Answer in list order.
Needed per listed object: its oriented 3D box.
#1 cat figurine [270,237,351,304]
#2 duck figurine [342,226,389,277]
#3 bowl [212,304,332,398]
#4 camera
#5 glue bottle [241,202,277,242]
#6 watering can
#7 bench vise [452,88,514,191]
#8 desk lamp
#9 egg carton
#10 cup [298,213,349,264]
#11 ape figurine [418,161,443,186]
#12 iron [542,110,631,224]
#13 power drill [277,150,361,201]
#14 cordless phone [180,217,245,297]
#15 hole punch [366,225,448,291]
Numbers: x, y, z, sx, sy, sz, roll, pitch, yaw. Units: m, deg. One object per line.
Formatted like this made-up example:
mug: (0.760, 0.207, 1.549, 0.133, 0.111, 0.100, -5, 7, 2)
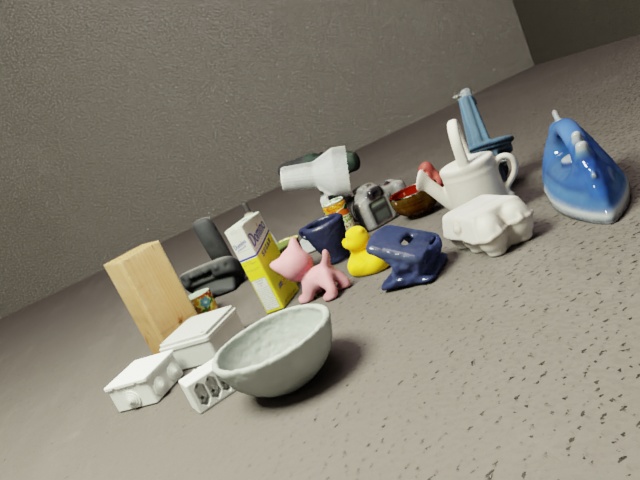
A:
cat figurine: (-0.024, 0.050, 1.031, 0.127, 0.118, 0.067, -13, 17, 41)
duck figurine: (0.081, 0.015, 1.055, 0.078, 0.086, 0.104, -33, 15, -33)
bowl: (-0.050, 0.154, 0.746, 0.167, 0.075, 0.167, -23, 12, 6)
camera: (0.125, -0.094, 1.392, 0.143, 0.101, 0.136, -30, 13, -23)
glue bottle: (-0.153, -0.014, 1.416, 0.078, 0.173, 0.037, -15, 15, 36)
watering can: (0.259, -0.120, 1.028, 0.173, 0.194, 0.101, -24, 13, 3)
bench vise: (0.335, -0.199, 1.156, 0.121, 0.220, 0.207, -23, 13, 8)
desk lamp: (0.005, -0.101, 1.387, 0.203, 0.214, 0.118, -23, 13, 6)
egg carton: (0.263, -0.024, 0.913, 0.107, 0.069, 0.150, -27, 13, -13)
cup: (0.011, 0.004, 1.211, 0.117, 0.095, 0.092, -13, 17, 41)
ape figurine: (0.260, -0.141, 1.356, 0.076, 0.092, 0.077, -29, 13, -19)
iron: (0.406, -0.126, 0.896, 0.118, 0.141, 0.258, -20, 13, 18)
power drill: (0.017, -0.141, 1.542, 0.229, 0.208, 0.076, -19, 14, 25)
cordless phone: (-0.279, 0.045, 1.380, 0.147, 0.185, 0.094, -23, 13, 7)
hole punch: (0.141, 0.017, 0.919, 0.100, 0.091, 0.109, -16, 15, 33)
